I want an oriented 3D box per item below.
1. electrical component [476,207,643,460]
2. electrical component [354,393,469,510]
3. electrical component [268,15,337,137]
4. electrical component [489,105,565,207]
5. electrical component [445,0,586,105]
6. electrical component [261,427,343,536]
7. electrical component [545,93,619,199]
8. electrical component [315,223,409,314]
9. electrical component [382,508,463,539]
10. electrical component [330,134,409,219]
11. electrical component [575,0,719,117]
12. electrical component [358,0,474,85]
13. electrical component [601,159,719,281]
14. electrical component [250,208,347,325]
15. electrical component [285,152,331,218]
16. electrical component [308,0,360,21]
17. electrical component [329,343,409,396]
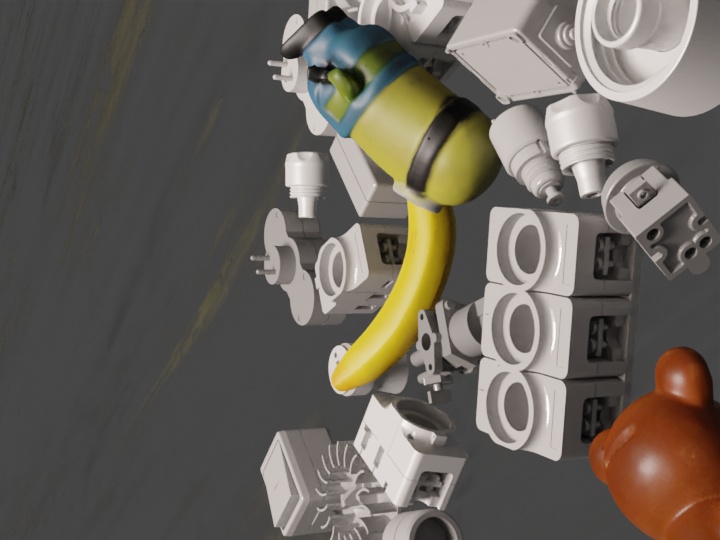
[{"bbox_3d":[0.122,0.037,0.687,0.089,0.062,0.150,12,100,61],"label":"electrical component"},{"bbox_3d":[0.040,0.137,0.839,0.089,0.050,0.055,47,122,57],"label":"electrical component"},{"bbox_3d":[-0.049,-0.181,0.993,0.052,0.074,0.138,-59,41,43],"label":"electrical component"},{"bbox_3d":[0.117,-0.076,0.723,0.040,0.040,0.078,-59,41,43],"label":"electrical component"},{"bbox_3d":[0.114,-0.153,0.694,0.061,0.062,0.096,-59,25,-13],"label":"electrical component"},{"bbox_3d":[-0.056,0.194,1.013,0.096,0.061,0.061,64,142,40],"label":"electrical component"},{"bbox_3d":[0.141,-0.076,0.675,0.043,0.043,0.062,-30,65,58],"label":"electrical component"},{"bbox_3d":[0.000,0.000,0.919,0.089,0.056,0.050,-42,54,54],"label":"electrical component"},{"bbox_3d":[0.045,0.258,0.834,0.074,0.052,0.138,-29,64,58],"label":"electrical component"},{"bbox_3d":[0.020,-0.098,0.893,0.075,0.047,0.083,-62,39,40],"label":"electrical component"},{"bbox_3d":[0.167,-0.143,0.609,0.108,0.060,0.108,-2,88,61],"label":"electrical component"},{"bbox_3d":[0.060,-0.217,0.807,0.150,0.062,0.089,-46,51,52],"label":"electrical component"},{"bbox_3d":[0.169,-0.033,0.613,0.048,0.066,0.055,-40,36,11],"label":"electrical component"},{"bbox_3d":[-0.067,-0.005,1.024,0.138,0.074,0.052,64,142,39],"label":"electrical component"},{"bbox_3d":[-0.050,-0.081,1.025,0.043,0.043,0.062,2,93,61],"label":"electrical component"},{"bbox_3d":[-0.008,-0.245,0.946,0.076,0.047,0.083,13,101,61],"label":"electrical component"},{"bbox_3d":[0.007,0.083,0.905,0.045,0.055,0.045,-2,88,61],"label":"electrical component"}]
